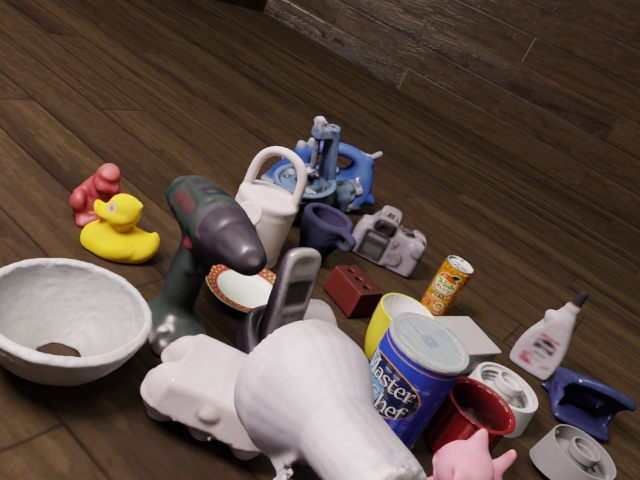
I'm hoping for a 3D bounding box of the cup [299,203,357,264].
[{"bbox_3d":[0.009,0.004,0.993,0.092,0.095,0.117,-6,39,-47],"label":"cup"}]

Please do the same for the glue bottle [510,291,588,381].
[{"bbox_3d":[0.397,0.154,0.967,0.078,0.173,0.037,31,26,11],"label":"glue bottle"}]

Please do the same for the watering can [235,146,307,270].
[{"bbox_3d":[-0.084,-0.051,0.898,0.101,0.194,0.172,18,26,-15],"label":"watering can"}]

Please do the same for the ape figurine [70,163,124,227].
[{"bbox_3d":[-0.319,-0.070,0.839,0.078,0.092,0.076,18,26,-16],"label":"ape figurine"}]

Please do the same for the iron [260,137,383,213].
[{"bbox_3d":[0.012,-0.158,1.248,0.259,0.141,0.118,12,29,-27],"label":"iron"}]

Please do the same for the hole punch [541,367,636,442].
[{"bbox_3d":[0.428,0.246,0.917,0.108,0.091,0.101,26,25,1],"label":"hole punch"}]

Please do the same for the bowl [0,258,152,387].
[{"bbox_3d":[-0.267,0.095,0.593,0.168,0.074,0.167,21,26,-10],"label":"bowl"}]

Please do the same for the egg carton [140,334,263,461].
[{"bbox_3d":[-0.109,0.165,0.609,0.150,0.069,0.107,25,25,-2],"label":"egg carton"}]

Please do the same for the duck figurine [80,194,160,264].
[{"bbox_3d":[-0.271,-0.021,0.797,0.105,0.086,0.077,18,26,-15],"label":"duck figurine"}]

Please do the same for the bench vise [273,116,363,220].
[{"bbox_3d":[0.001,-0.131,1.095,0.121,0.219,0.208,38,28,25],"label":"bench vise"}]

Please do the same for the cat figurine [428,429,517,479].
[{"bbox_3d":[0.167,0.257,0.629,0.128,0.117,0.067,7,31,-34],"label":"cat figurine"}]

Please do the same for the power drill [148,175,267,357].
[{"bbox_3d":[-0.140,0.034,0.669,0.076,0.208,0.229,6,31,-34],"label":"power drill"}]

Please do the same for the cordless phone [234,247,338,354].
[{"bbox_3d":[-0.018,0.090,0.699,0.148,0.185,0.094,-5,38,-47],"label":"cordless phone"}]

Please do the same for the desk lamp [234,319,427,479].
[{"bbox_3d":[-0.004,0.202,0.466,0.118,0.213,0.202,8,30,-31],"label":"desk lamp"}]

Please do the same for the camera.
[{"bbox_3d":[0.143,-0.015,1.143,0.143,0.101,0.137,26,25,2],"label":"camera"}]
